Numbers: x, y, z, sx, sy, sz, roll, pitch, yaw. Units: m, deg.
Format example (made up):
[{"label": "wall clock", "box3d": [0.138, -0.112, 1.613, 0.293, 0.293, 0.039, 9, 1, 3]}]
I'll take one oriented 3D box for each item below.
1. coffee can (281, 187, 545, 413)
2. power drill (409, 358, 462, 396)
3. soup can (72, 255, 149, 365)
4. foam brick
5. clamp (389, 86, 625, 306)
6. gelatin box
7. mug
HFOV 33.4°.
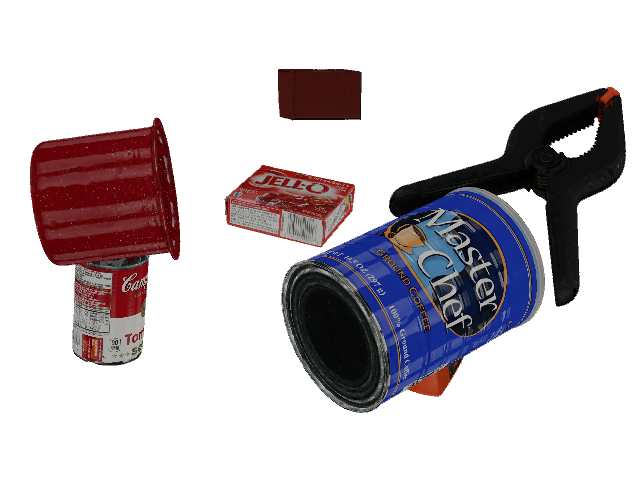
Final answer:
[{"label": "coffee can", "box3d": [0.060, 0.036, 0.693, 0.140, 0.103, 0.103, -24, 13, -32]}, {"label": "power drill", "box3d": [0.120, 0.057, 1.057, 0.057, 0.188, 0.184, 18, 28, 17]}, {"label": "soup can", "box3d": [-0.198, 0.058, 1.000, 0.068, 0.102, 0.068, 6, 21, -3]}, {"label": "foam brick", "box3d": [-0.001, -0.154, 1.125, 0.078, 0.051, 0.053, -3, 12, -19]}, {"label": "clamp", "box3d": [0.181, -0.045, 0.834, 0.209, 0.036, 0.165, -38, 56, -22]}, {"label": "gelatin box", "box3d": [-0.025, -0.031, 0.895, 0.089, 0.030, 0.073, 14, 30, 18]}, {"label": "mug", "box3d": [-0.139, -0.028, 0.703, 0.081, 0.093, 0.117, -8, 0, -2]}]
